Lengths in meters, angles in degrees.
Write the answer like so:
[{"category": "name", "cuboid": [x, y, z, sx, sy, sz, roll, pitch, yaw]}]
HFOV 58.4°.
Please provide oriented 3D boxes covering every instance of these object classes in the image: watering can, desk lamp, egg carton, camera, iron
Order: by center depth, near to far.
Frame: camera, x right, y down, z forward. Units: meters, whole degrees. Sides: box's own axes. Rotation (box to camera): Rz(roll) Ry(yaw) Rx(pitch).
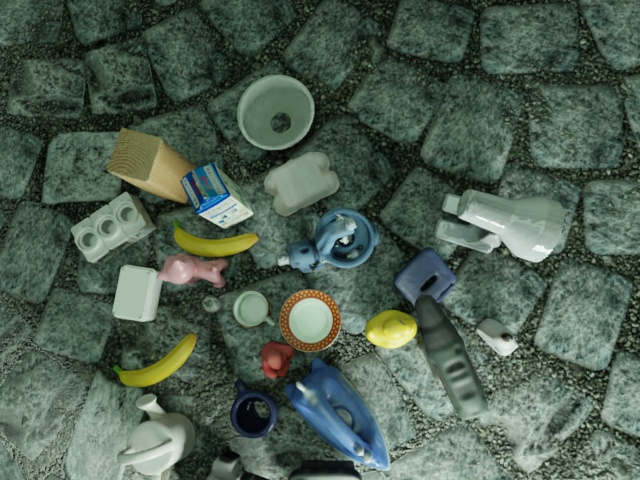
[{"category": "desk lamp", "cuboid": [0.330, -0.033, 1.082, 0.203, 0.213, 0.118, 16, 84, 9]}, {"category": "iron", "cuboid": [0.043, 0.353, 1.097, 0.118, 0.141, 0.258, -44, 79, -1]}, {"category": "watering can", "cuboid": [-0.324, 0.392, 1.109, 0.101, 0.194, 0.173, -31, 79, 2]}, {"category": "camera", "cuboid": [-0.162, 0.507, 1.120, 0.136, 0.101, 0.143, 15, 84, 9]}, {"category": "egg carton", "cuboid": [-0.040, -0.121, 1.214, 0.150, 0.069, 0.107, -27, 79, 2]}]

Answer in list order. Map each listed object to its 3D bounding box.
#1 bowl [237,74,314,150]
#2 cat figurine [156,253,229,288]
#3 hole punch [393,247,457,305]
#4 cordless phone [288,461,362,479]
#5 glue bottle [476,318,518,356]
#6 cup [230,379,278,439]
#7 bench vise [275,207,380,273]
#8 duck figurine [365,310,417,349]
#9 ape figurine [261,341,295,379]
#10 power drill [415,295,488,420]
[{"category": "bowl", "cuboid": [-0.090, -0.266, 1.239, 0.167, 0.075, 0.167, -1, 81, 7]}, {"category": "cat figurine", "cuboid": [-0.266, 0.061, 1.190, 0.127, 0.118, 0.067, 1, 82, 7]}, {"category": "hole punch", "cuboid": [0.212, 0.079, 1.142, 0.109, 0.091, 0.101, -44, 79, -1]}, {"category": "cordless phone", "cuboid": [0.005, 0.475, 1.061, 0.147, 0.185, 0.094, -7, 81, 6]}, {"category": "glue bottle", "cuboid": [0.338, 0.182, 1.070, 0.037, 0.173, 0.078, -42, 79, 0]}, {"category": "cup", "cuboid": [-0.130, 0.331, 1.145, 0.091, 0.095, 0.117, -30, 79, 2]}, {"category": "bench vise", "cuboid": [0.017, 0.014, 1.110, 0.207, 0.220, 0.121, -36, 79, 1]}, {"category": "duck figurine", "cuboid": [0.141, 0.177, 1.139, 0.104, 0.086, 0.077, -8, 81, 6]}, {"category": "ape figurine", "cuboid": [-0.089, 0.239, 1.155, 0.078, 0.092, 0.076, -32, 79, 2]}, {"category": "power drill", "cuboid": [0.231, 0.212, 1.061, 0.075, 0.208, 0.229, -26, 79, 3]}]
